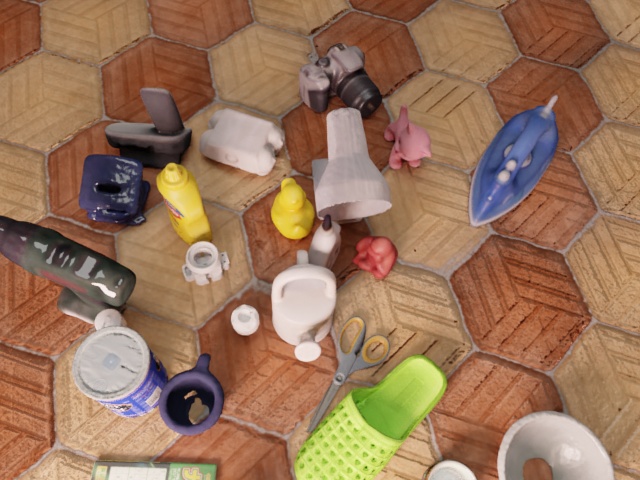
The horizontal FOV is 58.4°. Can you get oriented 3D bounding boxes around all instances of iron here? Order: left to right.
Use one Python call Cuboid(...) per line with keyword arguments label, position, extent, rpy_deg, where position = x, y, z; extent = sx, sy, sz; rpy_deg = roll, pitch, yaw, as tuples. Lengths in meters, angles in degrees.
Cuboid(label="iron", position=(0.357, -0.147, 1.044), extent=(0.118, 0.141, 0.259), rpy_deg=(32, 66, 12))

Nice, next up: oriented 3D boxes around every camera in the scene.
Cuboid(label="camera", position=(0.049, -0.307, 1.127), extent=(0.143, 0.101, 0.136), rpy_deg=(-30, 69, -17))

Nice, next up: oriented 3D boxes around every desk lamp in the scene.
Cuboid(label="desk lamp", position=(0.041, -0.105, 0.963), extent=(0.118, 0.213, 0.203), rpy_deg=(-5, 64, -6))

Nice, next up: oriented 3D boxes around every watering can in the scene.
Cuboid(label="watering can", position=(-0.021, 0.095, 0.871), extent=(0.101, 0.194, 0.172), rpy_deg=(-22, 67, -14))

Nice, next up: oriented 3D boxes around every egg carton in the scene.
Cuboid(label="egg carton", position=(-0.146, -0.182, 1.070), extent=(0.150, 0.069, 0.107), rpy_deg=(17, 64, 5))

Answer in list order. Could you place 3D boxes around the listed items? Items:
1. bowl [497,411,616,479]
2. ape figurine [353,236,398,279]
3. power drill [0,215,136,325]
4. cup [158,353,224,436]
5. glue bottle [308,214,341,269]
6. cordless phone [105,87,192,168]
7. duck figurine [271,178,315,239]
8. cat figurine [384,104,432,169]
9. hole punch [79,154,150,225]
Cuboid(label="bowl", position=(0.334, 0.341, 0.838), extent=(0.167, 0.075, 0.167), rpy_deg=(2, 64, -3))
Cuboid(label="ape figurine", position=(0.100, 0.021, 0.972), extent=(0.076, 0.092, 0.077), rpy_deg=(-12, 65, -9))
Cuboid(label="power drill", position=(-0.379, 0.052, 0.862), extent=(0.229, 0.208, 0.076), rpy_deg=(19, 64, 6))
Cuboid(label="cup", position=(-0.181, 0.233, 0.848), extent=(0.091, 0.095, 0.118), rpy_deg=(10, 63, 2))
Cuboid(label="glue bottle", position=(0.009, 0.003, 0.930), extent=(0.037, 0.173, 0.078), rpy_deg=(27, 65, 10))
Cuboid(label="cordless phone", position=(-0.310, -0.214, 1.011), extent=(0.147, 0.185, 0.094), rpy_deg=(1, 63, -3))
Cuboid(label="duck figurine", position=(-0.047, -0.060, 1.007), extent=(0.077, 0.086, 0.104), rpy_deg=(-11, 65, -8))
Cuboid(label="cat figurine", position=(0.166, -0.192, 1.068), extent=(0.067, 0.118, 0.127), rpy_deg=(-6, 64, -6))
Cuboid(label="hole punch", position=(-0.357, -0.087, 0.997), extent=(0.108, 0.091, 0.101), rpy_deg=(6, 63, 0))
